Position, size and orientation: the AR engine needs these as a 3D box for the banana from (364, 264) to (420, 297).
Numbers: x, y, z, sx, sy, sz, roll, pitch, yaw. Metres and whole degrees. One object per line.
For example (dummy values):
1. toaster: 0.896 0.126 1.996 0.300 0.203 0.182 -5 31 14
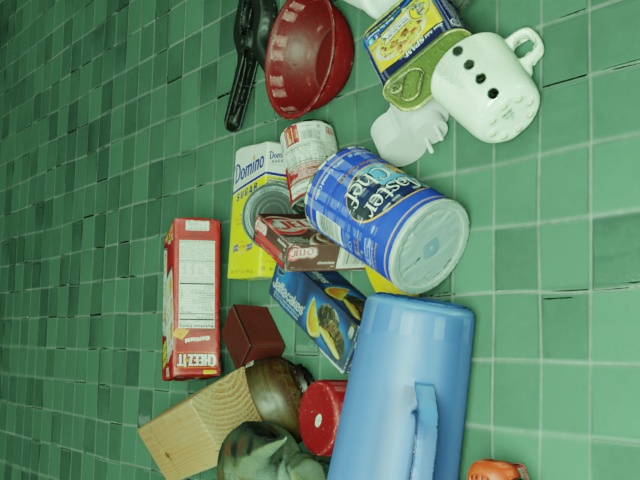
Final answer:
1. banana: 0.072 0.009 1.155 0.070 0.037 0.198 -39 54 50

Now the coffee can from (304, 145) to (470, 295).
1. coffee can: 0.066 -0.022 1.080 0.140 0.102 0.103 36 116 41

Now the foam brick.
1. foam brick: -0.088 0.129 1.383 0.053 0.051 0.078 -65 36 32

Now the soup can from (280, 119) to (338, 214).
1. soup can: -0.009 -0.084 1.271 0.069 0.068 0.102 -40 52 49

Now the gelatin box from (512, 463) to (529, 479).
1. gelatin box: 0.167 0.257 0.970 0.073 0.030 0.089 -46 49 47

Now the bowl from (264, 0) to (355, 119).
1. bowl: -0.005 -0.223 1.298 0.162 0.055 0.162 -14 73 57

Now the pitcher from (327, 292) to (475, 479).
1. pitcher: 0.082 0.178 1.027 0.149 0.144 0.243 9 90 38

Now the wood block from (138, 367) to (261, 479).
1. wood block: -0.150 0.244 1.388 0.091 0.090 0.206 58 146 2

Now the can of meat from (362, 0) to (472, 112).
1. can of meat: 0.096 -0.190 1.043 0.102 0.057 0.084 -38 49 21

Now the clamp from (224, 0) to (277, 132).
1. clamp: -0.094 -0.259 1.465 0.165 0.036 0.210 -35 55 51

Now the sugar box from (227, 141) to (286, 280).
1. sugar box: -0.080 -0.036 1.400 0.094 0.048 0.176 -7 81 58

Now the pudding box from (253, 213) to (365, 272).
1. pudding box: -0.008 0.002 1.213 0.090 0.113 0.039 43 125 53

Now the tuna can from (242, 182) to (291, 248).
1. tuna can: -0.053 -0.028 1.325 0.086 0.033 0.086 -2 83 20

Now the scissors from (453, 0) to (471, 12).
1. scissors: 0.124 -0.203 1.101 0.202 0.016 0.096 166 101 -66

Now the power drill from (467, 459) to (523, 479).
1. power drill: 0.187 0.279 0.866 0.188 0.057 0.184 -3 78 46

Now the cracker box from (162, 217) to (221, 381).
1. cracker box: -0.178 0.087 1.484 0.164 0.072 0.214 145 125 -74

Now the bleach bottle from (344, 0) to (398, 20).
1. bleach bottle: 0.033 -0.322 1.239 0.102 0.068 0.251 -61 34 6

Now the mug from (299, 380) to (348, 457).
1. mug: 0.024 0.191 1.162 0.117 0.081 0.093 11 95 58
